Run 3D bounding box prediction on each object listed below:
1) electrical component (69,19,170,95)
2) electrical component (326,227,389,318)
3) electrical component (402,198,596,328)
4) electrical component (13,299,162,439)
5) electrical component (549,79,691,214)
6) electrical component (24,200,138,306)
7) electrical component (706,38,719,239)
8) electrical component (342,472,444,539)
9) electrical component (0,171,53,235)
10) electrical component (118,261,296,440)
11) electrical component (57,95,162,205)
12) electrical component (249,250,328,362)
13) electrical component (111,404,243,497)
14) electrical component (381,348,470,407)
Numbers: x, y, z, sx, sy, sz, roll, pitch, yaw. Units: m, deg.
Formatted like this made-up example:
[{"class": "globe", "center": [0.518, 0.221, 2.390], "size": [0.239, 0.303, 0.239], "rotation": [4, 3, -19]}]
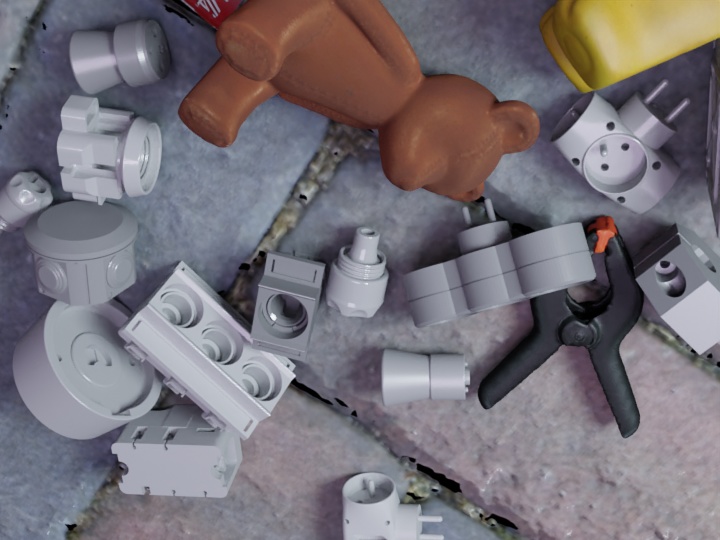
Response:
[{"class": "electrical component", "center": [-0.164, -0.146, 0.736], "size": [0.055, 0.045, 0.045], "rotation": [-7, 114, 13]}, {"class": "electrical component", "center": [0.000, 0.000, 0.779], "size": [0.043, 0.043, 0.062], "rotation": [14, 116, 3]}, {"class": "electrical component", "center": [0.089, -0.012, 0.742], "size": [0.138, 0.052, 0.073], "rotation": [-19, 82, 34]}, {"class": "electrical component", "center": [-0.212, 0.077, 0.821], "size": [0.060, 0.108, 0.108], "rotation": [-33, 106, 29]}, {"class": "electrical component", "center": [0.179, -0.089, 0.702], "size": [0.077, 0.044, 0.079], "rotation": [38, 116, -9]}, {"class": "electrical component", "center": [-0.203, -0.015, 0.788], "size": [0.080, 0.080, 0.051], "rotation": [7, 122, 7]}, {"class": "electrical component", "center": [0.245, -0.086, 0.656], "size": [0.056, 0.108, 0.108], "rotation": [1, 116, 13]}, {"class": "electrical component", "center": [0.028, 0.209, 0.875], "size": [0.079, 0.043, 0.077], "rotation": [-1, 116, 11]}, {"class": "electrical component", "center": [-0.260, -0.046, 0.808], "size": [0.061, 0.035, 0.035], "rotation": [-39, 104, 26]}, {"class": "electrical component", "center": [-0.119, 0.065, 0.819], "size": [0.121, 0.078, 0.063], "rotation": [44, 137, -12]}, {"class": "electrical component", "center": [-0.175, -0.082, 0.761], "size": [0.057, 0.058, 0.078], "rotation": [8, 131, 5]}, {"class": "electrical component", "center": [-0.050, 0.021, 0.787], "size": [0.042, 0.063, 0.081], "rotation": [14, 118, 2]}, {"class": "electrical component", "center": [-0.145, 0.145, 0.868], "size": [0.089, 0.055, 0.050], "rotation": [0, 116, 10]}, {"class": "electrical component", "center": [0.050, 0.081, 0.811], "size": [0.065, 0.044, 0.044], "rotation": [-1, 116, 6]}]
